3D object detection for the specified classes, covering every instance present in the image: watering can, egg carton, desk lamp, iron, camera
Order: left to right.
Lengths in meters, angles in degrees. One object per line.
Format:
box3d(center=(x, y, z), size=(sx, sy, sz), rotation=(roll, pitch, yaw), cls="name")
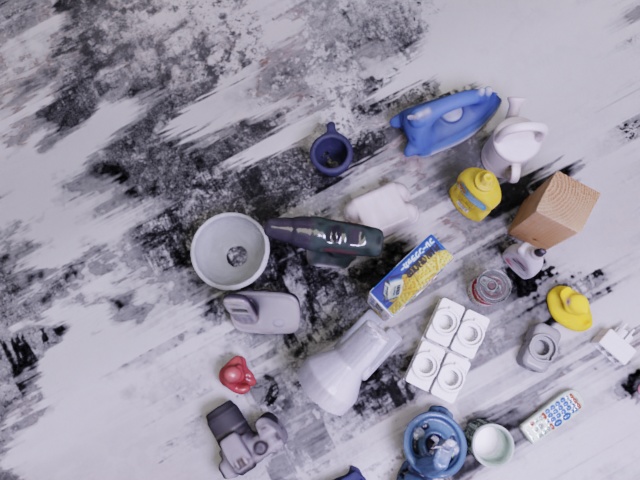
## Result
box3d(center=(-0.157, 0.386, 1.143), size=(0.143, 0.101, 0.137), rotation=(-33, 79, -3), cls="camera")
box3d(center=(0.062, 0.227, 1.105), size=(0.118, 0.213, 0.203), rotation=(42, 84, 10), cls="desk lamp")
box3d(center=(0.131, -0.059, 1.228), size=(0.150, 0.069, 0.107), rotation=(-24, 79, -2), cls="egg carton")
box3d(center=(0.286, -0.279, 1.225), size=(0.258, 0.141, 0.118), rotation=(-23, 79, -2), cls="iron")
box3d(center=(0.400, -0.210, 1.180), size=(0.101, 0.194, 0.173), rotation=(-19, 79, -1), cls="watering can")

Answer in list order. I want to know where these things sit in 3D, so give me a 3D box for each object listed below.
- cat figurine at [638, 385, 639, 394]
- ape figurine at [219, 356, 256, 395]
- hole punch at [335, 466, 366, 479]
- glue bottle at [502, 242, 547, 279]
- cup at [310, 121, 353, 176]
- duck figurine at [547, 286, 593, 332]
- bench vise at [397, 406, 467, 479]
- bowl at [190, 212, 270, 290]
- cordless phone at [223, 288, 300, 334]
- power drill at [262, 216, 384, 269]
box3d(center=(0.680, 0.302, 1.109), size=(0.067, 0.118, 0.128), rotation=(-32, 79, -3), cls="cat figurine")
box3d(center=(-0.173, 0.276, 1.169), size=(0.076, 0.092, 0.078), rotation=(6, 80, 4), cls="ape figurine")
box3d(center=(0.057, 0.513, 1.113), size=(0.101, 0.091, 0.108), rotation=(-26, 79, -2), cls="hole punch")
box3d(center=(0.417, 0.035, 1.144), size=(0.078, 0.173, 0.037), rotation=(44, 85, 10), cls="glue bottle")
box3d(center=(0.026, -0.188, 1.245), size=(0.091, 0.095, 0.118), rotation=(-2, 79, 3), cls="cup")
box3d(center=(0.518, 0.137, 1.164), size=(0.077, 0.086, 0.104), rotation=(-35, 80, -4), cls="duck figurine")
box3d(center=(0.212, 0.419, 1.058), size=(0.121, 0.220, 0.207), rotation=(6, 80, 4), cls="bench vise")
box3d(center=(-0.186, 0.028, 1.225), size=(0.167, 0.075, 0.167), rotation=(0, 79, 3), cls="bowl")
box3d(center=(-0.116, 0.139, 1.144), size=(0.147, 0.185, 0.094), rotation=(-1, 79, 3), cls="cordless phone")
box3d(center=(0.011, 0.004, 1.152), size=(0.229, 0.208, 0.076), rotation=(4, 79, 4), cls="power drill")
